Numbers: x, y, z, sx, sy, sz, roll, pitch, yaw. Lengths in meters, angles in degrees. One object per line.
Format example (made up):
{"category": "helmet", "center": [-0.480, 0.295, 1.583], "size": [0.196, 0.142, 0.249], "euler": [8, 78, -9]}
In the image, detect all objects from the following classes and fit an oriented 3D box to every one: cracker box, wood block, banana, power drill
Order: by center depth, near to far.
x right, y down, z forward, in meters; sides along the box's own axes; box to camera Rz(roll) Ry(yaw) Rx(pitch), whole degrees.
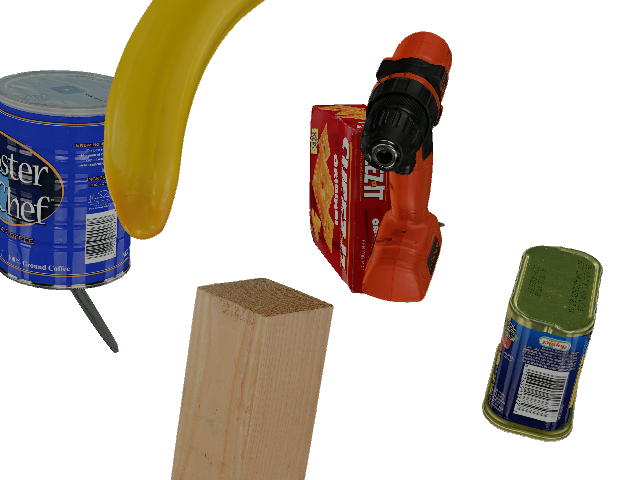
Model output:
{"category": "banana", "center": [-0.053, -0.090, 0.493], "size": [0.070, 0.197, 0.037], "euler": [26, -26, 16]}
{"category": "power drill", "center": [0.065, -0.048, 0.824], "size": [0.057, 0.188, 0.184], "euler": [10, 34, 12]}
{"category": "wood block", "center": [-0.064, 0.147, 0.955], "size": [0.090, 0.206, 0.090], "euler": [20, 17, 38]}
{"category": "cracker box", "center": [0.039, -0.051, 1.119], "size": [0.072, 0.164, 0.214], "euler": [-2, 14, -10]}

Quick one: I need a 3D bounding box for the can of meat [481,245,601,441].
{"category": "can of meat", "center": [0.143, 0.062, 0.679], "size": [0.057, 0.084, 0.102], "euler": [13, 32, 12]}

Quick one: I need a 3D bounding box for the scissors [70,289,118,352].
{"category": "scissors", "center": [-0.263, 0.019, 1.120], "size": [0.016, 0.201, 0.096], "euler": [-26, 24, 28]}

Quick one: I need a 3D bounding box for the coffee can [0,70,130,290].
{"category": "coffee can", "center": [-0.191, -0.047, 0.803], "size": [0.103, 0.140, 0.103], "euler": [5, 22, -2]}
